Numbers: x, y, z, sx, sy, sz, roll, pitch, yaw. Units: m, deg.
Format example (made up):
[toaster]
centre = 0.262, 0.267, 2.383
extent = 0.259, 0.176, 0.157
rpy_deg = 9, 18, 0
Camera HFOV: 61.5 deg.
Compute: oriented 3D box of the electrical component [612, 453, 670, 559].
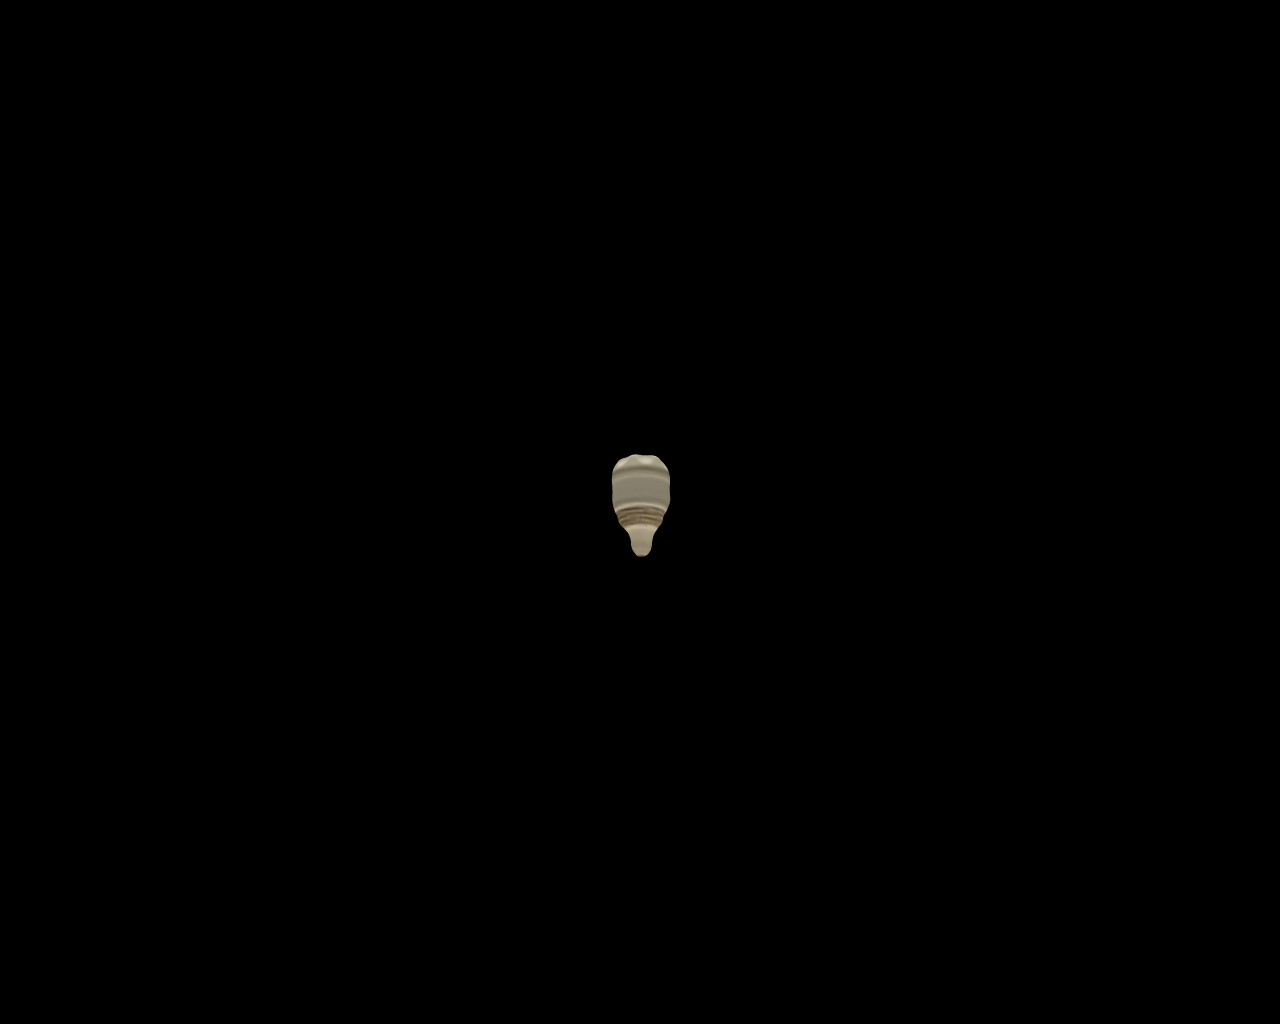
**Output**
[electrical component]
centre = 0.001, -0.003, 0.650
extent = 0.035, 0.061, 0.035
rpy_deg = 0, -16, 0
